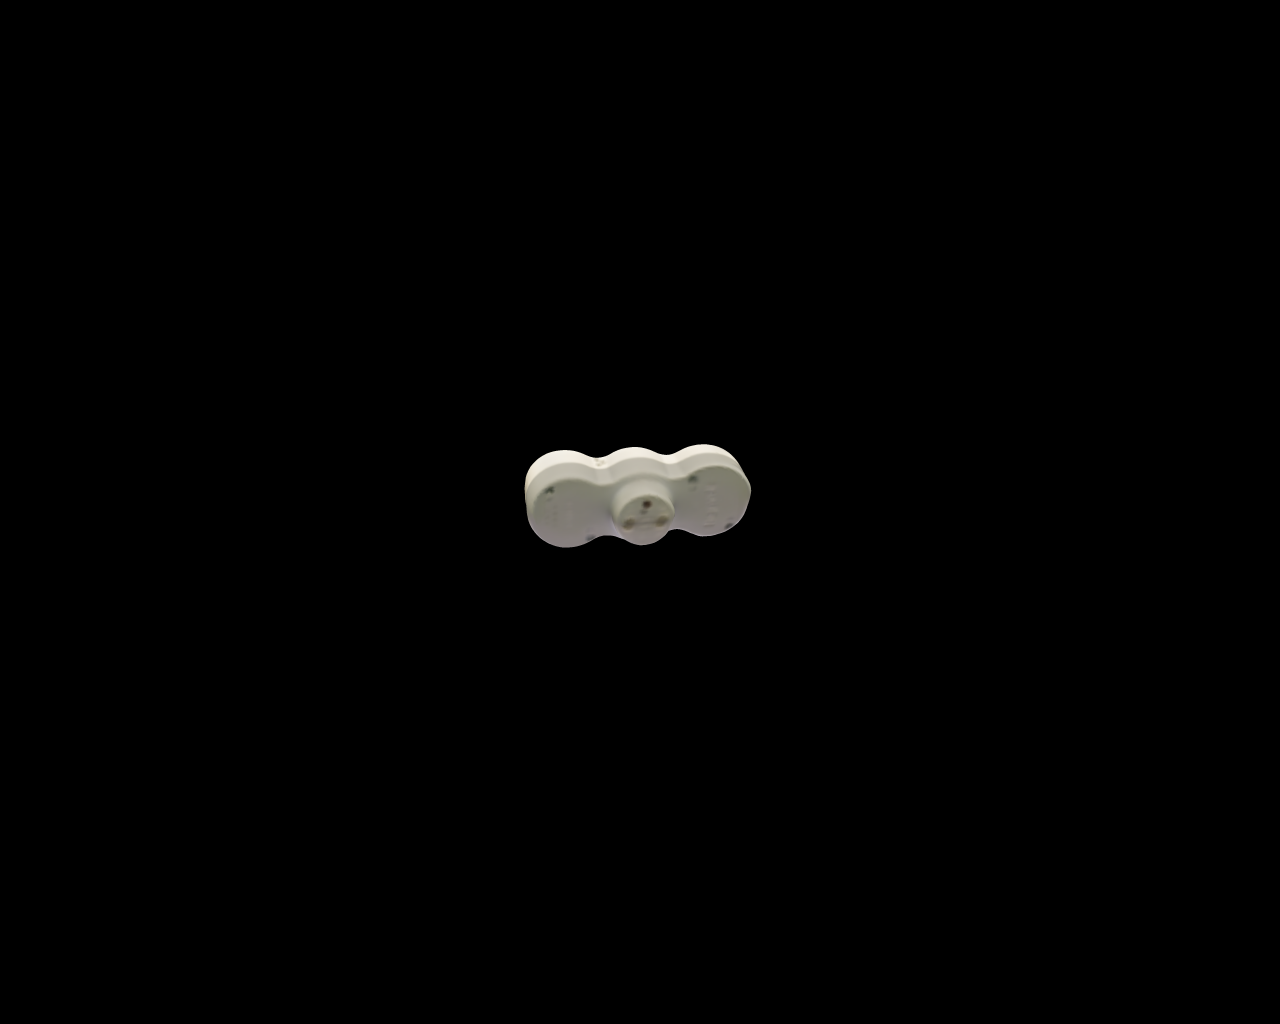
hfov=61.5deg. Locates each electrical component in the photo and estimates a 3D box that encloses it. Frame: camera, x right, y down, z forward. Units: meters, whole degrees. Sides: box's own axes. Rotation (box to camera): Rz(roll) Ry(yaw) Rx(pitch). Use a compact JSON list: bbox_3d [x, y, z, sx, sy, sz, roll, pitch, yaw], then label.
[{"bbox_3d":[0.001,-0.003,0.650,0.138,0.052,0.074,-4,28,-7],"label":"electrical component"}]
